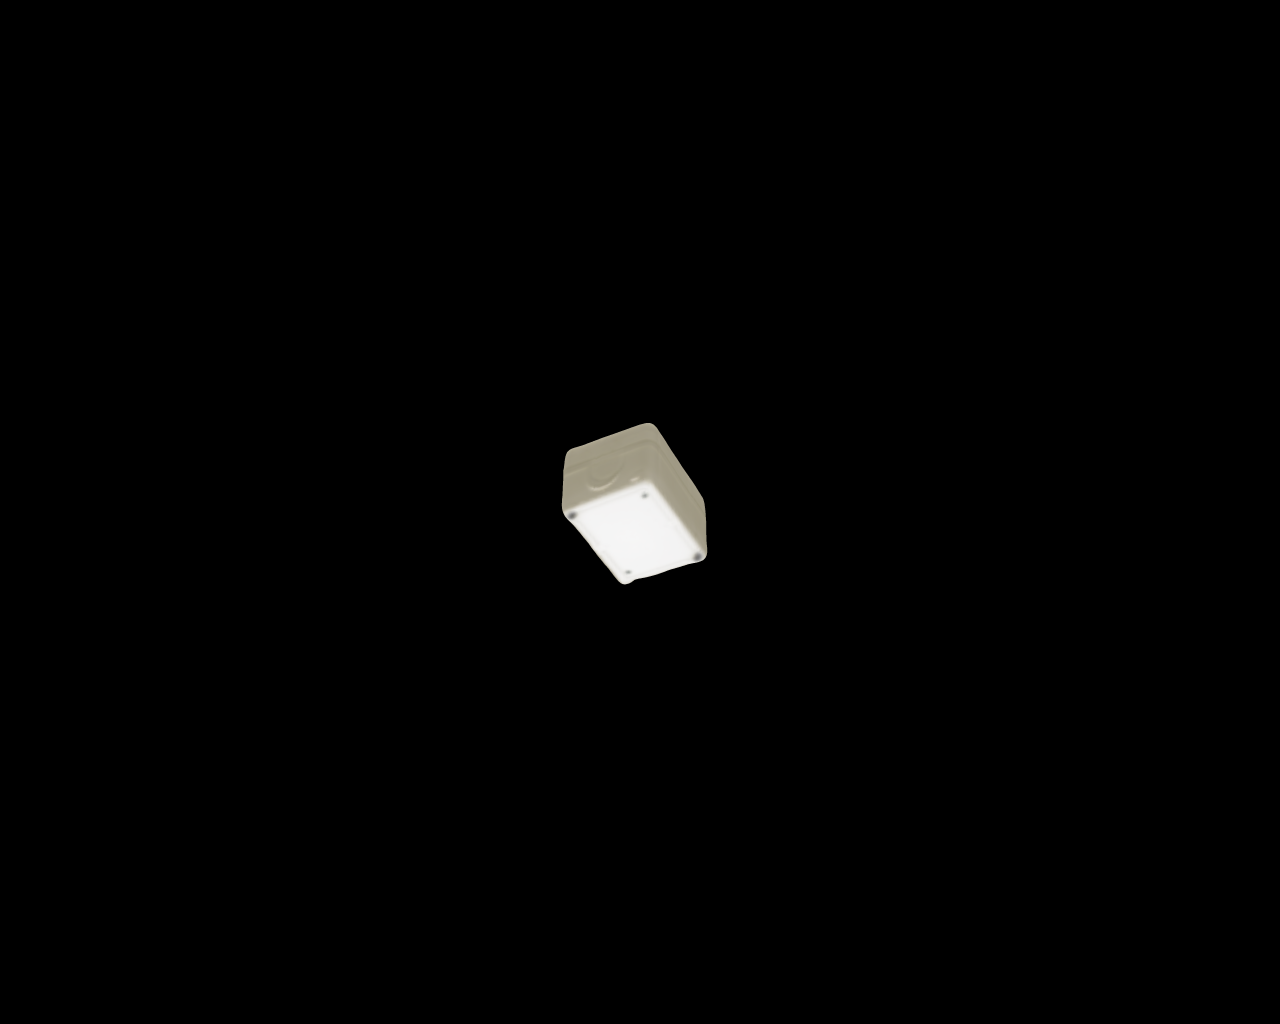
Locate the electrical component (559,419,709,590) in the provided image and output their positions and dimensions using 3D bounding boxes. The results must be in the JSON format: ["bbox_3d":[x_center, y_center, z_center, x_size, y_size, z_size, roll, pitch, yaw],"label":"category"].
[{"bbox_3d":[0.001,-0.003,0.650,0.061,0.061,0.096,-19,-46,19],"label":"electrical component"}]
